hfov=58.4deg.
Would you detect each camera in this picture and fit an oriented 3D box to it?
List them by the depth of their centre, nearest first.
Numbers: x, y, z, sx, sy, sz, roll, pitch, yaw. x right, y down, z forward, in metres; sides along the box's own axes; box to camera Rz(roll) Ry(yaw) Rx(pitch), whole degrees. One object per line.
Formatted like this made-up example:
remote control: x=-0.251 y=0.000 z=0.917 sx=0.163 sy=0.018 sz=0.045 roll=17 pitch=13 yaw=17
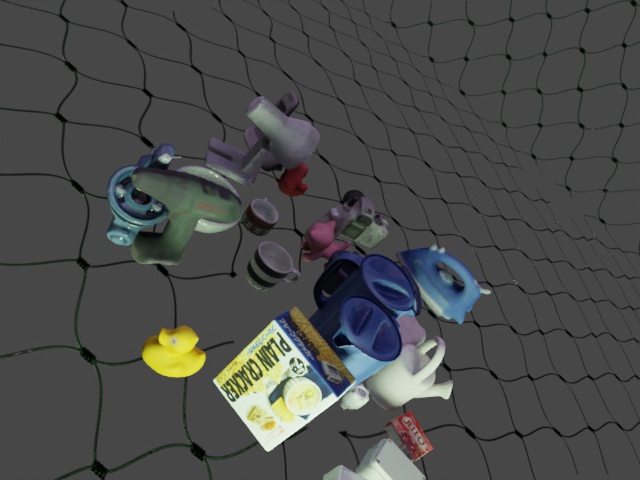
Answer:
camera: x=0.114 y=-0.071 z=1.548 sx=0.143 sy=0.100 sz=0.136 roll=25 pitch=39 yaw=-24

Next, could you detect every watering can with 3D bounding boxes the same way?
watering can: x=0.199 y=0.272 z=1.199 sx=0.173 sy=0.193 sz=0.101 roll=24 pitch=39 yaw=-25

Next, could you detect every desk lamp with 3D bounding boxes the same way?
desk lamp: x=-0.136 y=-0.230 z=1.368 sx=0.204 sy=0.213 sz=0.118 roll=25 pitch=39 yaw=-24

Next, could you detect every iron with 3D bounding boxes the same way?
iron: x=0.336 y=0.094 z=1.562 sx=0.258 sy=0.141 sz=0.119 roll=48 pitch=35 yaw=6

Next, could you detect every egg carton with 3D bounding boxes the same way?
egg carton: x=0.181 y=0.216 z=1.346 sx=0.151 sy=0.069 sz=0.107 roll=-8 pitch=60 yaw=-48

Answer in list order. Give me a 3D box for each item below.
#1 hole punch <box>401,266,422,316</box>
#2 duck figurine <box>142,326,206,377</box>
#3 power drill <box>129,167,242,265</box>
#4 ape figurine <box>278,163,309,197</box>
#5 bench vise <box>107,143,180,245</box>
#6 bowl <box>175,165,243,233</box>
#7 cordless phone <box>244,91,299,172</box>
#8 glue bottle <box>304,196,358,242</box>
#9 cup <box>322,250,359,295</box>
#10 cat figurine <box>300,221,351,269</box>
hole punch: x=0.221 y=0.135 z=1.450 sx=0.101 sy=0.091 sz=0.108 roll=31 pitch=37 yaw=-18
duck figurine: x=-0.234 y=0.179 z=0.960 sx=0.105 sy=0.086 sz=0.077 roll=26 pitch=39 yaw=-24
power drill: x=-0.267 y=-0.043 z=1.050 sx=0.230 sy=0.208 sz=0.075 roll=4 pitch=51 yaw=-42
ape figurine: x=-0.061 y=-0.161 z=1.475 sx=0.076 sy=0.092 sz=0.077 roll=-14 pitch=64 yaw=-50
bench vise: x=-0.327 y=-0.122 z=1.063 sx=0.122 sy=0.219 sz=0.207 roll=13 pitch=45 yaw=-36
bowl: x=-0.252 y=-0.073 z=1.212 sx=0.168 sy=0.074 sz=0.167 roll=26 pitch=39 yaw=-23
cordless phone: x=-0.104 y=-0.279 z=1.473 sx=0.094 sy=0.184 sz=0.147 roll=-5 pitch=57 yaw=-47
glue bottle: x=0.036 y=-0.049 z=1.386 sx=0.078 sy=0.173 sz=0.037 roll=8 pitch=48 yaw=-40
cup: x=0.047 y=0.077 z=1.335 sx=0.092 sy=0.094 sz=0.118 roll=42 pitch=35 yaw=-3
cat figurine: x=0.012 y=0.005 z=1.355 sx=0.128 sy=0.117 sz=0.067 roll=21 pitch=41 yaw=-29
